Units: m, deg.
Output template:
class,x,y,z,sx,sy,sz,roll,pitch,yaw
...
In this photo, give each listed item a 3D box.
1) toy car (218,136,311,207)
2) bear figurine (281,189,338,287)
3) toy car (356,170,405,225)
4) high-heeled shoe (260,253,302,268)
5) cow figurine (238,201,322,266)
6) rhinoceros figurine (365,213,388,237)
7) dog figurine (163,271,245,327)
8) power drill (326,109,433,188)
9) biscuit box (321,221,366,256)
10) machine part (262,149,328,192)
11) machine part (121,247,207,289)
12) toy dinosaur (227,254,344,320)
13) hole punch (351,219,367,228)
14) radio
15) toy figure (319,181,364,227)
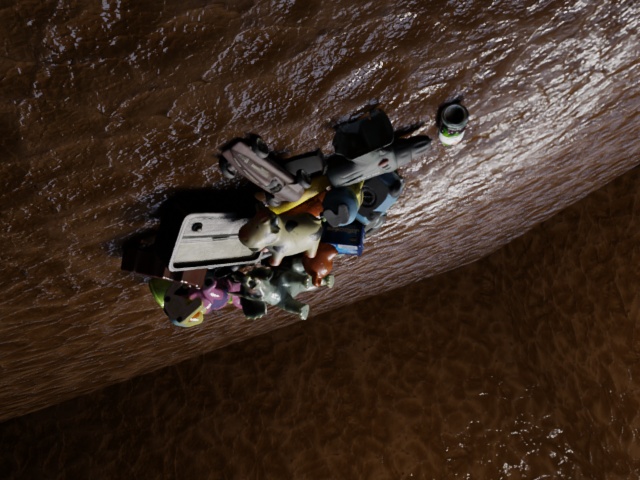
class,x,y,z,sx,sy,sz,roll,pitch,yaw
toy car,-0.095,-0.116,0.965,0.089,0.053,0.202,-25,151,22
bear figurine,-0.006,-0.002,1.249,0.132,0.195,0.120,-25,-168,23
toy car,0.136,-0.122,1.270,0.161,0.109,0.103,-47,176,36
high-heeled shoe,-0.037,0.016,1.477,0.249,0.086,0.145,-33,-164,-38
cow figurine,-0.077,-0.016,1.088,0.195,0.086,0.127,-9,133,-40
rhinoceros figurine,0.139,-0.066,1.499,0.112,0.073,0.190,-23,166,12
dog figurine,-0.277,0.150,1.379,0.191,0.109,0.219,-54,151,-4
power drill,0.112,-0.182,1.056,0.232,0.086,0.207,-21,173,8
biscuit box,0.011,-0.009,1.353,0.203,0.063,0.059,6,156,14
machine part,-0.054,-0.133,1.056,0.139,0.039,0.084,-20,157,0
machine part,-0.336,0.061,1.156,0.179,0.056,0.179,12,172,2
toy dinosaur,-0.084,0.102,1.395,0.192,0.131,0.405,8,-165,20
hole punch,0.059,-0.075,1.364,0.116,0.092,0.142,12,160,-10
radio,-0.207,-0.017,1.076,0.229,0.073,0.131,-6,125,-47
toy figure,0.048,-0.079,1.166,0.082,0.089,0.180,9,-152,6
